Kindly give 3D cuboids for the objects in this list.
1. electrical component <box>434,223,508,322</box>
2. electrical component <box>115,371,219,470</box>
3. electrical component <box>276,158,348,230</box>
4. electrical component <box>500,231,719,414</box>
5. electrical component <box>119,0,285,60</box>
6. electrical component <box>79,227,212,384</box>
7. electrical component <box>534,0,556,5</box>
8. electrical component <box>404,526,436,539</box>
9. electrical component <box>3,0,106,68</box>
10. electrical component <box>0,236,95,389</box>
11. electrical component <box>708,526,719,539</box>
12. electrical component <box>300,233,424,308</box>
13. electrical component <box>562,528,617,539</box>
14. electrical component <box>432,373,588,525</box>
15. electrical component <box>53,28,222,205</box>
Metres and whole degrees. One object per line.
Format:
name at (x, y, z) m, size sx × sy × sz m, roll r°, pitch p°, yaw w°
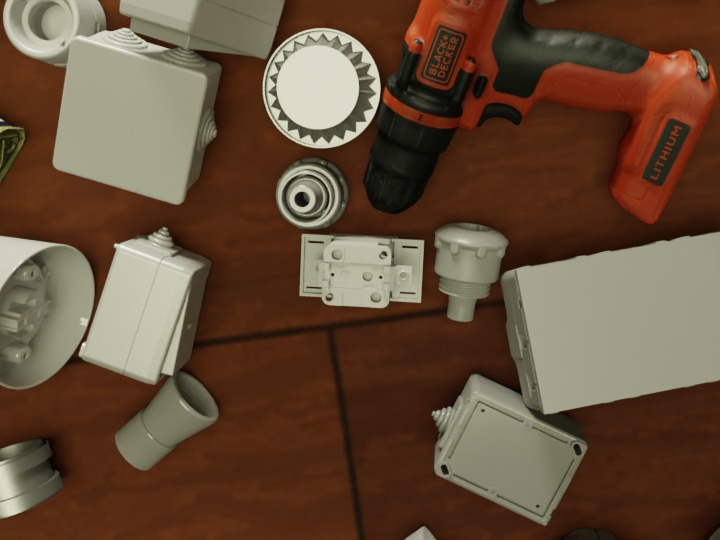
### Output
electrical component at (0.069, 0.002, 0.702) m, size 0.048 × 0.048 × 0.062 m, roll 8°, pitch 105°, yaw 3°
electrical component at (-0.134, 0.105, 0.733) m, size 0.065 × 0.044 × 0.044 m, roll -41°, pitch 93°, yaw 13°
electrical component at (-0.033, -0.048, 0.693) m, size 0.048 × 0.062 × 0.048 m, roll 1°, pitch 98°, yaw 4°
electrical component at (0.172, 0.031, 0.674) m, size 0.150 × 0.062 × 0.089 m, roll -10°, pitch 87°, yaw -4°
electrical component at (-0.093, -0.165, 0.670) m, size 0.062 × 0.096 × 0.061 m, roll 23°, pitch 100°, yaw 31°
electrical component at (-0.135, 0.020, 0.710) m, size 0.061 × 0.061 × 0.096 m, roll 20°, pitch 99°, yaw 1°
electrical component at (0.137, -0.191, 0.671) m, size 0.062 × 0.048 × 0.048 m, roll -3°, pitch 97°, yaw -2°
electrical component at (0.055, 0.226, 0.728) m, size 0.056 × 0.050 × 0.089 m, roll -37°, pitch 94°, yaw 8°
electrical component at (-0.199, -0.161, 0.698) m, size 0.055 × 0.047 × 0.055 m, roll 1°, pitch 98°, yaw 4°
electrical component at (-0.225, 0.026, 0.702) m, size 0.064 × 0.099 × 0.099 m, roll 14°, pitch 98°, yaw 9°
electrical component at (0.270, 0.184, 0.686) m, size 0.099 × 0.099 × 0.064 m, roll -36°, pitch 87°, yaw 8°
electrical component at (0.000, 0.000, 0.696) m, size 0.081 × 0.064 × 0.042 m, roll 3°, pitch 97°, yaw 5°
electrical component at (0.156, 0.217, 0.719) m, size 0.080 × 0.051 × 0.080 m, roll 1°, pitch 98°, yaw 4°
electrical component at (0.091, 0.112, 0.705) m, size 0.096 × 0.061 × 0.061 m, roll 25°, pitch 100°, yaw 0°
electrical component at (-0.142, -0.100, 0.693) m, size 0.100 × 0.048 × 0.099 m, roll 16°, pitch 113°, yaw 2°
